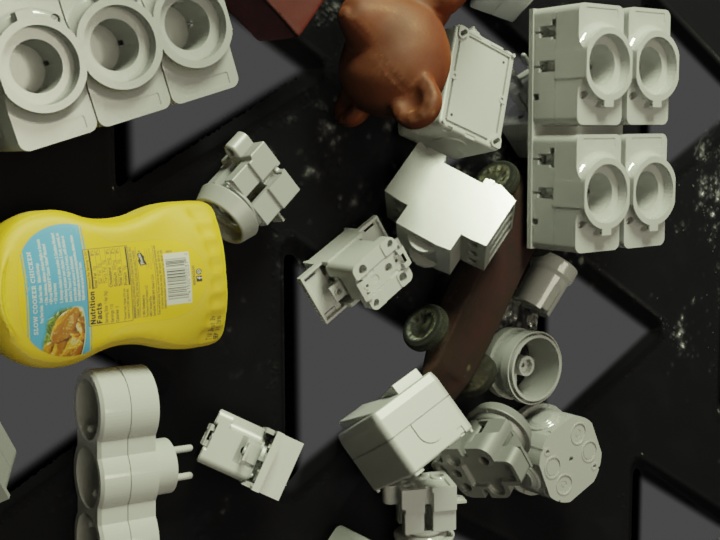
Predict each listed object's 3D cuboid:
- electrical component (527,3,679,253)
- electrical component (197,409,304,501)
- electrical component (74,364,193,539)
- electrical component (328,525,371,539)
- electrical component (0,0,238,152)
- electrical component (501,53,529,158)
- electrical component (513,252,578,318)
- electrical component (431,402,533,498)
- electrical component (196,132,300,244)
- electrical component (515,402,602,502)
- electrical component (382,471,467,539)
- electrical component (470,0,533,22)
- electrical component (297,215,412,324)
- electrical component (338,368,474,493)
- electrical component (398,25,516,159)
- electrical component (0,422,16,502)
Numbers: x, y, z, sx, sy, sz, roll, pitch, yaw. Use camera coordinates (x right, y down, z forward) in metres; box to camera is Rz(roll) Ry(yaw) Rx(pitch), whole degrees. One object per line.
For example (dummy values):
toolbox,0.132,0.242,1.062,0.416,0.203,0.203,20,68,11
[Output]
electrical component,0.192,-0.111,0.848,0.105,0.060,0.186,-6,99,-35
electrical component,-0.078,0.125,0.737,0.064,0.081,0.042,24,78,-5
electrical component,-0.143,0.130,0.704,0.074,0.052,0.138,-2,96,-35
electrical component,0.018,0.275,0.824,0.150,0.062,0.089,45,70,-29
electrical component,-0.159,-0.136,0.661,0.150,0.062,0.089,-24,108,-31
electrical component,0.146,-0.141,0.881,0.065,0.047,0.076,-49,119,-21
electrical component,0.156,0.012,0.909,0.040,0.040,0.046,36,80,-32
electrical component,0.104,0.144,0.868,0.057,0.078,0.058,-51,121,-41
electrical component,-0.080,-0.051,0.735,0.055,0.048,0.066,-52,120,-28
electrical component,0.163,0.156,0.920,0.080,0.051,0.080,-4,97,-34
electrical component,0.050,0.192,0.846,0.066,0.048,0.055,-3,99,-11
electrical component,0.099,-0.235,0.833,0.077,0.066,0.047,18,84,-6
electrical component,0.000,0.000,0.784,0.081,0.064,0.042,-41,115,-25
electrical component,0.028,0.120,0.806,0.062,0.096,0.061,-33,85,-28
electrical component,0.073,-0.140,0.826,0.062,0.061,0.096,19,75,-34
electrical component,-0.276,0.054,0.574,0.105,0.060,0.186,-23,109,-3
